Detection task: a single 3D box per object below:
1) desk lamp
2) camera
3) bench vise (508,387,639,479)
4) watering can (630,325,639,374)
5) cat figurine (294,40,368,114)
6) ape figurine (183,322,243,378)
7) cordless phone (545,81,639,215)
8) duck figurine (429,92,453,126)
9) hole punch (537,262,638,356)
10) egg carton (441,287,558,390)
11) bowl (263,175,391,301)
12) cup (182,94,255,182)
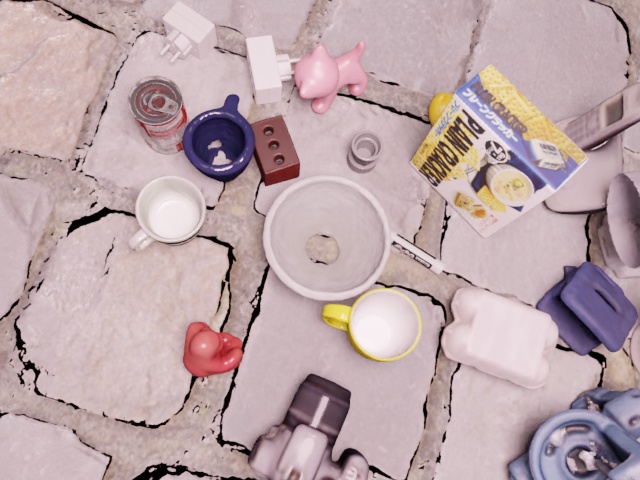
[{"bbox_3d":[0.452,-0.021,0.743,0.203,0.213,0.118,-5,76,-7],"label":"desk lamp"},{"bbox_3d":[0.001,0.242,0.689,0.143,0.100,0.137,25,75,1],"label":"camera"},{"bbox_3d":[0.333,0.230,0.665,0.121,0.219,0.207,39,76,5],"label":"bench vise"},{"bbox_3d":[0.486,0.133,0.718,0.173,0.194,0.101,21,75,0],"label":"watering can"},{"bbox_3d":[0.013,-0.236,0.801,0.128,0.117,0.067,-33,81,-12],"label":"cat figurine"},{"bbox_3d":[-0.137,0.133,0.707,0.076,0.092,0.078,-34,81,-13],"label":"ape figurine"},{"bbox_3d":[0.381,-0.120,0.775,0.094,0.185,0.147,4,76,-5],"label":"cordless phone"},{"bbox_3d":[0.212,-0.184,0.825,0.104,0.086,0.077,35,75,3],"label":"duck figurine"},{"bbox_3d":[0.367,0.088,0.771,0.101,0.091,0.108,-40,83,-13],"label":"hole punch"},{"bbox_3d":[0.238,0.128,0.758,0.150,0.069,0.107,20,75,-1],"label":"egg carton"},{"bbox_3d":[0.007,0.003,0.763,0.167,0.074,0.167,1,76,-5],"label":"bowl"},{"bbox_3d":[-0.129,-0.128,0.771,0.091,0.095,0.118,13,75,-2],"label":"cup"}]
